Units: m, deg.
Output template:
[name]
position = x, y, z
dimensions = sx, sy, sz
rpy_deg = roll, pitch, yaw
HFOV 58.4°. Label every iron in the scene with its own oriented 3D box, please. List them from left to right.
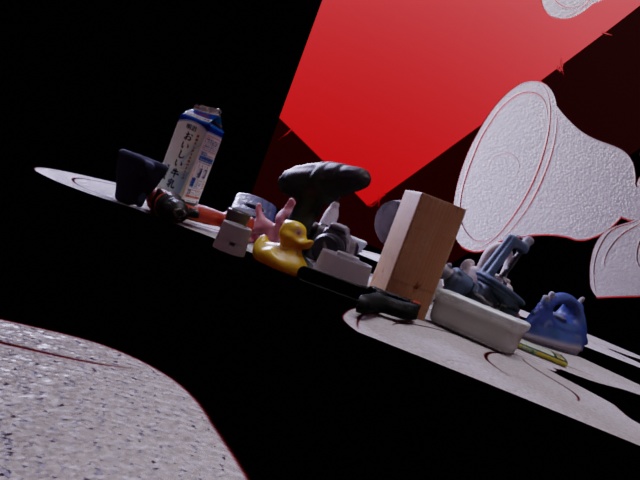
[iron]
position = 0.567, 0.186, 1.385
dimensions = 0.259, 0.141, 0.118
rpy_deg = 18, 5, -43

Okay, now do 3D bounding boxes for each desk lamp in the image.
[desk lamp]
position = 0.218, 0.009, 1.493
dimensions = 0.117, 0.213, 0.204
rpy_deg = 23, 4, 35

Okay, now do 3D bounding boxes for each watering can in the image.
[watering can]
position = 0.400, 0.095, 1.385
dimensions = 0.172, 0.194, 0.101
rpy_deg = 24, 4, 41

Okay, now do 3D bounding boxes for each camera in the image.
[camera]
position = 0.012, 0.005, 1.291
dimensions = 0.143, 0.101, 0.137
rpy_deg = 21, 3, 10

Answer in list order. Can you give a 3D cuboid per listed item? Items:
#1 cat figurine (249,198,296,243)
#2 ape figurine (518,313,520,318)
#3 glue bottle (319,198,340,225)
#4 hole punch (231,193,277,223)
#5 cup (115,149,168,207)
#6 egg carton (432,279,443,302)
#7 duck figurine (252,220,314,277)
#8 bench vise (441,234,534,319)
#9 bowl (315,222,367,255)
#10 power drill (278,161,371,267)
[cat figurine]
position = -0.084, -0.034, 1.180
dimensions = 0.127, 0.118, 0.067
rpy_deg = 21, 3, 14
[ape figurine]
position = 0.462, 0.170, 1.428
dimensions = 0.077, 0.092, 0.076
rpy_deg = 23, 4, 38
[glue bottle]
position = 0.020, -0.039, 1.419
dimensions = 0.037, 0.173, 0.078
rpy_deg = 21, 3, 9
[hole punch]
position = -0.155, -0.055, 1.320
dimensions = 0.109, 0.091, 0.101
rpy_deg = 20, 3, -10
[cup]
position = -0.333, -0.107, 1.049
dimensions = 0.092, 0.095, 0.117
rpy_deg = 19, 4, -32
[egg carton]
position = 0.220, 0.095, 1.370
dimensions = 0.150, 0.069, 0.107
rpy_deg = 21, 3, 12
[duck figurine]
position = -0.058, 0.007, 0.960
dimensions = 0.104, 0.086, 0.078
rpy_deg = 22, 4, 23
[bench vise]
position = 0.362, 0.078, 1.209
dimensions = 0.208, 0.220, 0.121
rpy_deg = 19, 4, -30
[bowl]
position = 0.041, 0.011, 1.576
dimensions = 0.167, 0.075, 0.167
rpy_deg = 21, 3, -1
[power drill]
position = -0.014, -0.047, 1.041
dimensions = 0.076, 0.208, 0.228
rpy_deg = 18, 4, -39
